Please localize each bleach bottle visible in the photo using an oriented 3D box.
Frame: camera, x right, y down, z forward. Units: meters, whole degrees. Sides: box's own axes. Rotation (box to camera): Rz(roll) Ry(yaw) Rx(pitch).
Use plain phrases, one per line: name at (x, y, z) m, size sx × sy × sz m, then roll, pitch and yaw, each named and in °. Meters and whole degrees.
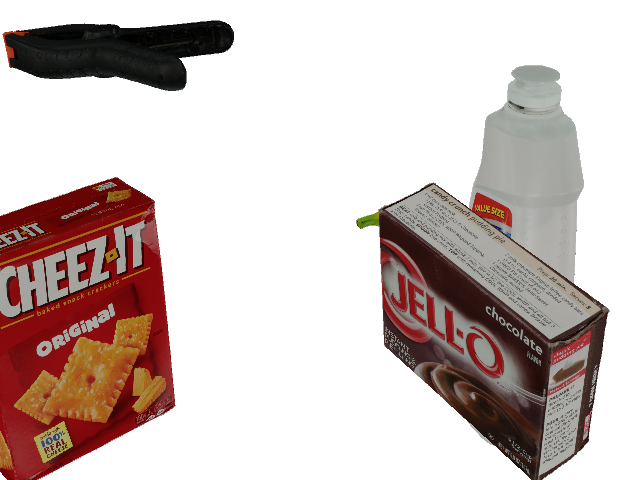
bleach bottle at (0.125, 0.007, 0.689) m, size 0.068 × 0.251 × 0.103 m, roll -9°, pitch 31°, yaw -12°

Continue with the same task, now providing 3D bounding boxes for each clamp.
clamp at (-0.151, -0.145, 0.804) m, size 0.172 × 0.039 × 0.120 m, roll 10°, pitch 22°, yaw 20°

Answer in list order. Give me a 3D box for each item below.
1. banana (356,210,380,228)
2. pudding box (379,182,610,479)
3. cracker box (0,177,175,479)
banana at (0.141, -0.010, 1.154) m, size 0.198 × 0.037 × 0.069 m, roll 11°, pitch 39°, yaw 27°
pudding box at (0.073, 0.039, 0.482) m, size 0.039 × 0.090 × 0.114 m, roll -30°, pitch 46°, yaw -24°
cracker box at (-0.210, 0.076, 0.888) m, size 0.163 × 0.214 × 0.072 m, roll -24°, pitch 36°, yaw -36°
